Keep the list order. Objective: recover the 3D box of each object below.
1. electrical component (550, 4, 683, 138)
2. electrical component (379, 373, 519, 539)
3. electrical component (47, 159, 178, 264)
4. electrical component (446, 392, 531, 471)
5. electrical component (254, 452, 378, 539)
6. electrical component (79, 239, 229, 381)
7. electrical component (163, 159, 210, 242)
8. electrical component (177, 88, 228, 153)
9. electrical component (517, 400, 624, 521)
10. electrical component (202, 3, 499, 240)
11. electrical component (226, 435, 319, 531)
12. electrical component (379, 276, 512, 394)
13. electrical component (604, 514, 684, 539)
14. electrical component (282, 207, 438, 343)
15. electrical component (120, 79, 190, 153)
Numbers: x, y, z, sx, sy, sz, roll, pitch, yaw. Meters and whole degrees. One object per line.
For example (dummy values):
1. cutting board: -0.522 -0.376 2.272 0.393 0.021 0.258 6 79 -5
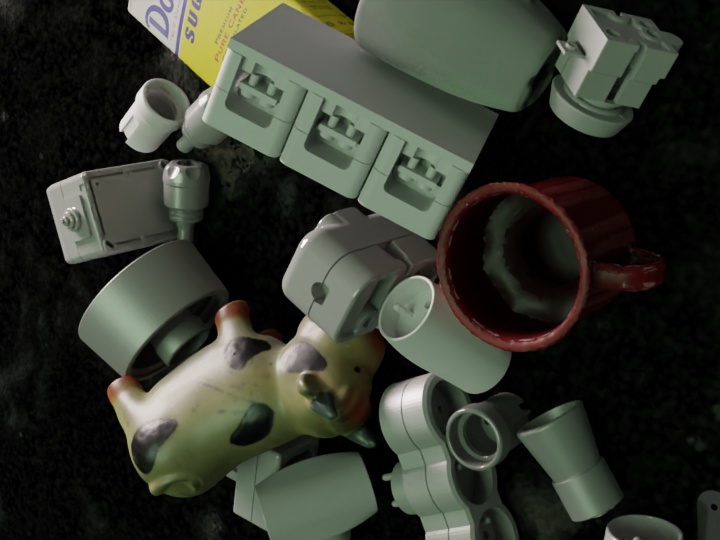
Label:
1. electrical component: 0.132 -0.105 0.578 0.048 0.066 0.055 -107 31 -46
2. electrical component: 0.046 0.139 0.705 0.074 0.052 0.138 -21 89 39
3. electrical component: -0.191 -0.043 0.814 0.061 0.096 0.061 -13 93 42
4. electrical component: 0.082 0.099 0.672 0.040 0.046 0.040 10 107 35
5. electrical component: -0.028 0.174 0.758 0.043 0.077 0.079 -119 15 -55
6. electrical component: -0.145 0.037 0.795 0.060 0.108 0.108 46 125 12
7. electrical component: -0.130 -0.050 0.805 0.035 0.035 0.061 18 115 33
8. electrical component: -0.112 -0.105 0.778 0.061 0.035 0.035 -35 79 39
9. electrical component: 0.129 0.116 0.645 0.044 0.044 0.065 -30 87 38
10. electrical component: -0.005 -0.086 0.632 0.150 0.089 0.061 28 120 2
11. electrical component: -0.077 0.145 0.804 0.077 0.047 0.065 20 113 33
12. electrical component: 0.060 0.025 0.659 0.043 0.077 0.079 11 70 52
13. electrical component: 0.151 0.185 0.642 0.079 0.044 0.077 10 107 36
14. electrical component: 0.000 0.000 0.678 0.059 0.095 0.053 41 123 23
15. electrical component: -0.155 -0.114 0.806 0.046 0.040 0.040 -38 78 43
